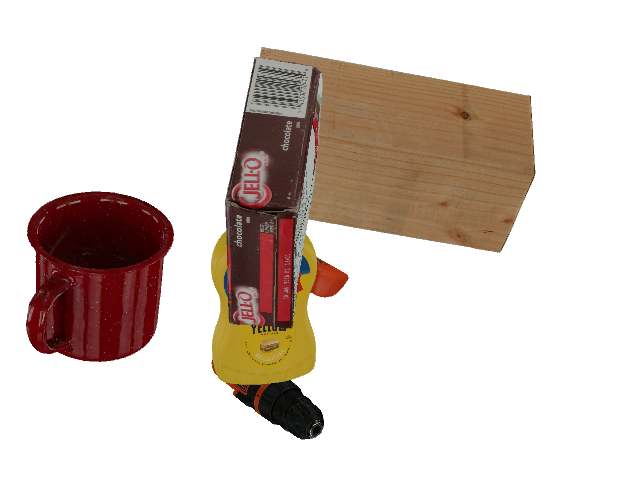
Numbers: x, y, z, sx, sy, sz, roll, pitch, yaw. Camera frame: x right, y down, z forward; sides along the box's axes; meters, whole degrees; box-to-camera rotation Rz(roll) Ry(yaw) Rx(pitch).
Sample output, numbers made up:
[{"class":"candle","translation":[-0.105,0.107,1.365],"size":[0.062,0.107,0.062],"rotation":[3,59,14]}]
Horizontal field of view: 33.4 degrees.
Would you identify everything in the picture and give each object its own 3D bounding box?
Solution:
[{"class":"mug","translation":[-0.152,0.032,0.700],"size":[0.093,0.081,0.117],"rotation":[20,35,14]},{"class":"wood block","translation":[0.047,-0.068,0.802],"size":[0.206,0.090,0.090],"rotation":[10,-41,-3]},{"class":"mustard bottle","translation":[-0.051,0.037,0.975],"size":[0.096,0.192,0.058],"rotation":[-4,24,-12]},{"class":"power drill","translation":[-0.037,0.110,1.204],"size":[0.057,0.188,0.185],"rotation":[14,11,-46]},{"class":"pudding box","translation":[-0.024,-0.025,0.552],"size":[0.039,0.113,0.090],"rotation":[7,-43,2]}]
